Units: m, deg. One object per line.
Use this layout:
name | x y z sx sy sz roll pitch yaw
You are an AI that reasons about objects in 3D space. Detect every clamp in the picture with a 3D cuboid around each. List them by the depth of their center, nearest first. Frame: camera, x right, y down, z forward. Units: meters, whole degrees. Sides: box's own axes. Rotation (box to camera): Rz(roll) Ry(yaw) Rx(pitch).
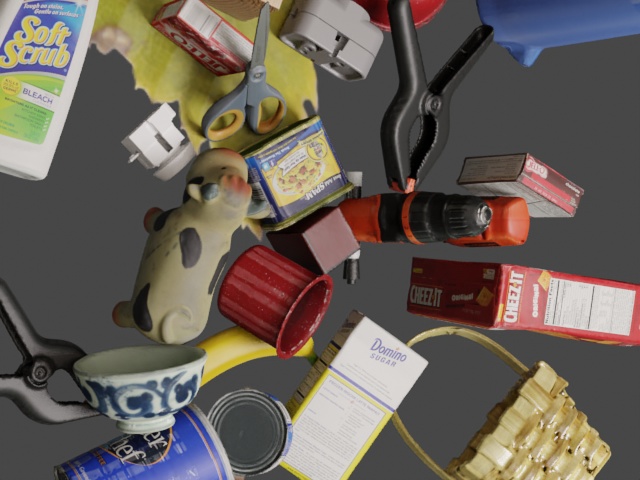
clamp | -0.272 0.127 0.978 0.171 0.039 0.120 42 73 -23
clamp | 0.119 -0.154 1.156 0.164 0.036 0.210 -2 106 -42

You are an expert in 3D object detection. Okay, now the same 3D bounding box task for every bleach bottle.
bleach bottle | -0.259 -0.186 0.955 0.102 0.068 0.251 18 82 -28

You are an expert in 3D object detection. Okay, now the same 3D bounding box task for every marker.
marker | 0.035 -0.013 1.141 0.020 0.020 0.121 -1 93 -28

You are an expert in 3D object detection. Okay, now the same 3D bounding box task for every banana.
banana | -0.082 0.120 1.079 0.197 0.037 0.069 -11 98 -26

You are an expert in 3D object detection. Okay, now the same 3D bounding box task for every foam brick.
foam brick | -0.007 0.001 1.087 0.051 0.078 0.053 -37 108 -26

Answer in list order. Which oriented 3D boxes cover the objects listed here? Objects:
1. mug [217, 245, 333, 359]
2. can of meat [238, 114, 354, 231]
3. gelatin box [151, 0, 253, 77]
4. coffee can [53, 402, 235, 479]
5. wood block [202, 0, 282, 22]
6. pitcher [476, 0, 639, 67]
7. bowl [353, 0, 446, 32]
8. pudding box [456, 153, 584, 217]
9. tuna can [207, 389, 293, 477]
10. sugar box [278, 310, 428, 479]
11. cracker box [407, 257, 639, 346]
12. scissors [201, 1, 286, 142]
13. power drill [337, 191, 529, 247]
mug | -0.041 0.055 1.054 0.117 0.082 0.093 -15 131 -62
can of meat | -0.028 -0.069 1.085 0.102 0.058 0.084 -31 104 -23
gelatin box | -0.110 -0.194 1.024 0.089 0.073 0.030 36 77 -25
coffee can | -0.165 0.229 1.006 0.140 0.103 0.103 -23 104 -24
wood block | -0.061 -0.329 1.032 0.090 0.090 0.206 22 83 -27
pitcher | 0.291 -0.283 1.131 0.145 0.243 0.149 -49 118 -20
bowl | 0.091 -0.304 1.132 0.161 0.055 0.162 -2 94 -27
pudding box | 0.220 -0.060 1.181 0.090 0.114 0.039 30 75 -26
tuna can | -0.071 0.192 1.067 0.086 0.033 0.086 -2 80 10
sugar box | 0.024 0.171 1.114 0.093 0.048 0.176 37 85 -18
cracker box | 0.228 0.068 1.166 0.213 0.164 0.072 8 87 -28
scissors | -0.077 -0.147 1.001 0.096 0.202 0.016 -23 67 -3
power drill | 0.135 -0.022 1.101 0.187 0.185 0.057 3 89 -47
